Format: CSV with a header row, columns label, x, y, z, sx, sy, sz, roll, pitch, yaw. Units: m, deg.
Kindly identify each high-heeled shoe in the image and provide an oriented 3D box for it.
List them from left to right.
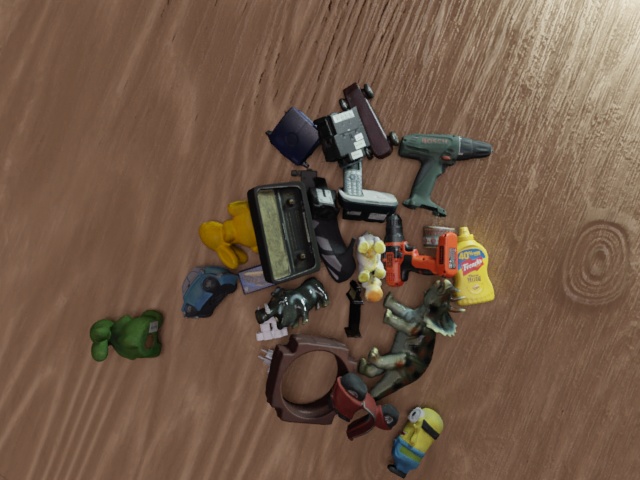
label,x,y,z,sx,sy,sz,roll,pitch,yaw
high-heeled shoe,-0.003,-0.004,1.366,0.249,0.086,0.145,38,130,22

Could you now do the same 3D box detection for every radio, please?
label,x,y,z,sx,sy,sz,roll,pitch,yaw
radio,-0.084,-0.020,1.263,0.131,0.073,0.229,-13,94,-22

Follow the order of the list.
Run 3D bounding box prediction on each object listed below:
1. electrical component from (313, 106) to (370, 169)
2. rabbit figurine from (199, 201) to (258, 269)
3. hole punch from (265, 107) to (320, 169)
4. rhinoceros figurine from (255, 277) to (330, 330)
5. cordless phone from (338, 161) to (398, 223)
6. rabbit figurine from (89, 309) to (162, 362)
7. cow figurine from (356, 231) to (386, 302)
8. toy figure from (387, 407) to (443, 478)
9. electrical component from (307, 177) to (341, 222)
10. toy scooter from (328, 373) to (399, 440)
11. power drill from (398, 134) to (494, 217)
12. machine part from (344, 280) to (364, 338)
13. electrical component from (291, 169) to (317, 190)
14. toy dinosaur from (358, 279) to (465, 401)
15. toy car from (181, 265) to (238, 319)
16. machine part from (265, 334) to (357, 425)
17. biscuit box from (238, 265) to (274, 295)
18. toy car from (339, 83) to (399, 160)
label,x,y,z,sx,sy,sz,roll,pitch,yaw
electrical component,0.057,-0.244,1.301,0.115,0.058,0.134,-25,99,-37
rabbit figurine,-0.218,-0.013,1.346,0.173,0.122,0.162,-9,99,15
hole punch,-0.058,-0.258,1.343,0.142,0.092,0.116,41,94,-3
rhinoceros figurine,-0.067,0.157,1.317,0.190,0.073,0.112,-28,90,-25
cordless phone,0.116,-0.142,1.348,0.147,0.088,0.184,5,65,-10
rabbit figurine,-0.500,0.245,1.328,0.170,0.159,0.121,3,100,16
cow figurine,0.123,0.067,1.344,0.068,0.098,0.167,-4,109,-3
toy figure,0.237,0.503,1.339,0.089,0.082,0.180,30,83,-18
electrical component,0.002,-0.102,1.326,0.075,0.119,0.047,4,131,-21
toy scooter,0.084,0.406,1.273,0.184,0.075,0.135,41,108,-10
power drill,0.301,-0.164,1.341,0.232,0.086,0.207,13,94,2
machine part,0.086,0.174,1.348,0.039,0.084,0.138,0,100,-16
electrical component,-0.029,-0.150,1.373,0.094,0.021,0.063,4,89,1
toy dinosaur,0.218,0.269,1.327,0.192,0.131,0.404,21,97,1
toy car,-0.289,0.118,1.345,0.161,0.109,0.103,-48,67,11
machine part,-0.023,0.338,1.313,0.201,0.087,0.201,11,93,-19
biscuit box,-0.102,0.078,1.354,0.203,0.059,0.062,-18,90,0
toy car,0.123,-0.298,1.356,0.089,0.053,0.202,-29,88,21
